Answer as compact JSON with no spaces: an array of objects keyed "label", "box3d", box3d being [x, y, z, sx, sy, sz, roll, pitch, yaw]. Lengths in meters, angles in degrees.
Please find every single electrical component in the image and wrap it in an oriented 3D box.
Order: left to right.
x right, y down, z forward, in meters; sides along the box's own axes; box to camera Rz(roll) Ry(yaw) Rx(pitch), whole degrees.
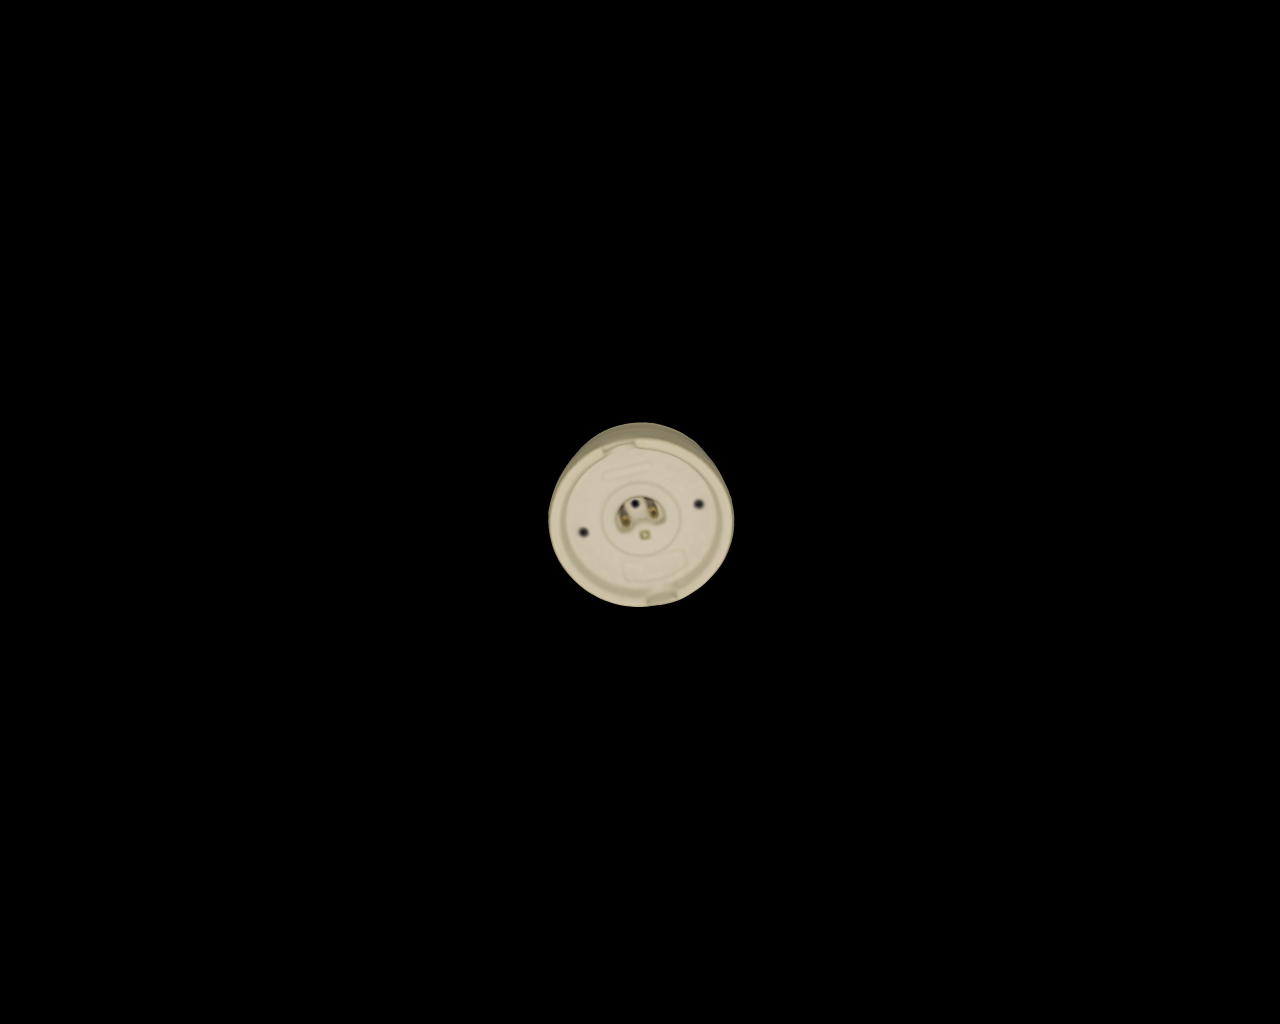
[{"label":"electrical component","box3d":[0.001,-0.003,0.650,0.108,0.108,0.060,0,21,0]}]
